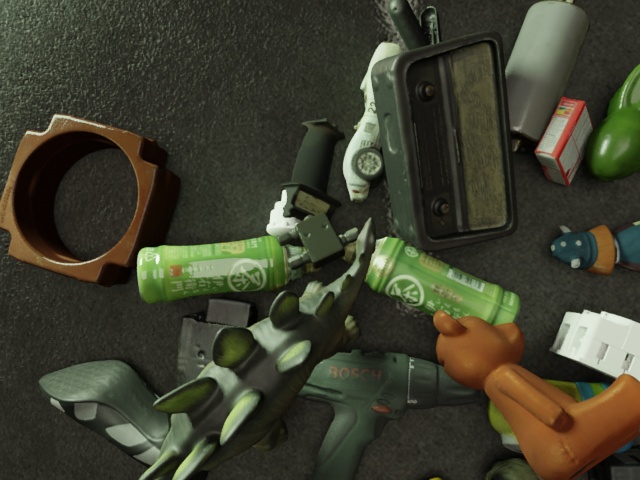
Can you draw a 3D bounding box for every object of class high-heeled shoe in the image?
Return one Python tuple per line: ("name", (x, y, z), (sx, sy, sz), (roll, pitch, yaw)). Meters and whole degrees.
("high-heeled shoe", (-0.254, 0.243, 0.702), (0.249, 0.086, 0.145), (4, 116, 26))

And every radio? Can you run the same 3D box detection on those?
("radio", (0.142, -0.107, 0.614), (0.131, 0.073, 0.229), (-14, 104, -11))

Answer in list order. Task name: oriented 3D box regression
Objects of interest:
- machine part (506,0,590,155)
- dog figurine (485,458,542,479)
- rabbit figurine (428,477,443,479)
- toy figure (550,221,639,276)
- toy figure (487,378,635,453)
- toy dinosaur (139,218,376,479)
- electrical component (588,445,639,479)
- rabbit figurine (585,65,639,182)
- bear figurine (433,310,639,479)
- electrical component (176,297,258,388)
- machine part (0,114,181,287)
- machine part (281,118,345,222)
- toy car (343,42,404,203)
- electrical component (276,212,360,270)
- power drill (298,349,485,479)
("machine part", (0.263, -0.196, 0.657), (0.079, 0.079, 0.243), (21, 89, 9))
("dog figurine", (0.298, 0.315, 0.597), (0.172, 0.121, 0.191), (-15, 62, -25))
("rabbit figurine", (0.118, 0.386, 0.594), (0.122, 0.162, 0.173), (43, 109, -3))
("toy figure", (0.353, 0.012, 0.633), (0.155, 0.064, 0.057), (-4, 121, 12))
("toy figure", (0.285, 0.197, 0.612), (0.180, 0.082, 0.089), (-8, 57, 15))
("toy dinosaur", (-0.086, 0.164, 0.547), (0.105, 0.198, 0.471), (36, 87, 18))
("electrical component", (0.344, 0.261, 0.578), (0.075, 0.119, 0.047), (-4, 84, 10))
("rabbit figurine", (0.389, -0.125, 0.610), (0.170, 0.121, 0.159), (-8, 77, 4))
("bear figurine", (0.213, 0.140, 0.554), (0.132, 0.120, 0.196), (-29, 50, -6))
("electrical component", (-0.120, 0.141, 0.684), (0.115, 0.058, 0.134), (5, 85, 6))
("machine part", (-0.303, -0.050, 0.714), (0.201, 0.087, 0.201), (16, 88, 9))
("machine part", (-0.005, -0.085, 0.689), (0.084, 0.039, 0.139), (17, 77, -32))
("toy car", (0.068, -0.145, 0.679), (0.056, 0.073, 0.201), (15, 86, 5))
("electrical component", (-0.001, -0.002, 0.646), (0.094, 0.021, 0.063), (-24, 64, -3))
("power drill", (0.064, 0.235, 0.639), (0.232, 0.086, 0.207), (12, 90, 10))
